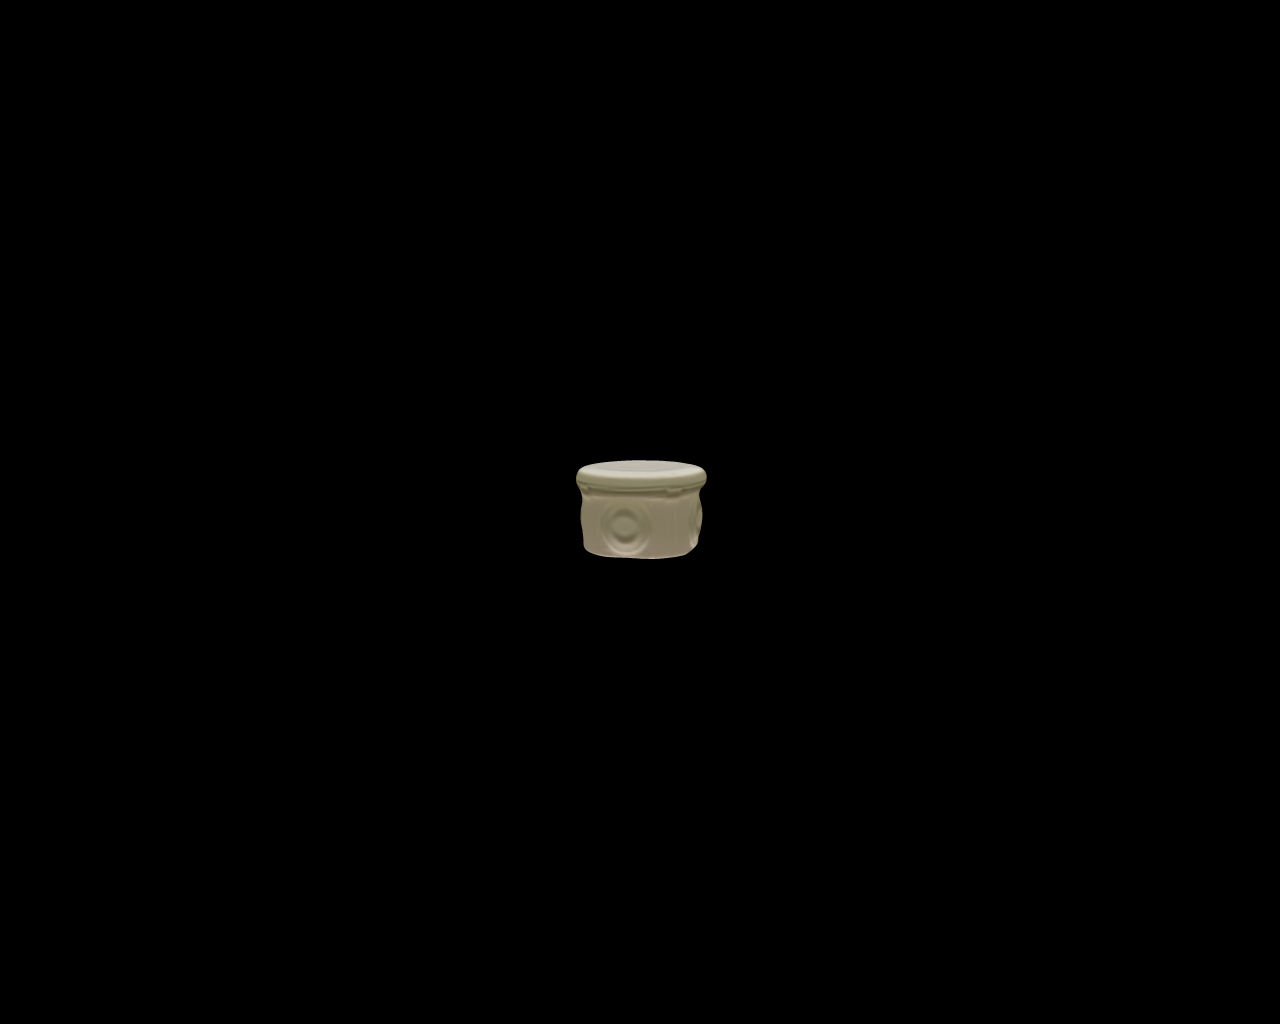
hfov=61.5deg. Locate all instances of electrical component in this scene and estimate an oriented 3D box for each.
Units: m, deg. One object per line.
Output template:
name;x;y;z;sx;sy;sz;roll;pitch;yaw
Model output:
electrical component;0.001;-0.003;0.650;0.080;0.051;0.080;0;10;0
